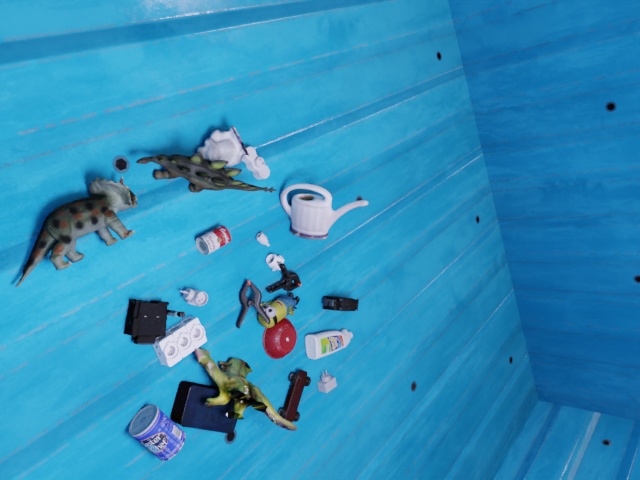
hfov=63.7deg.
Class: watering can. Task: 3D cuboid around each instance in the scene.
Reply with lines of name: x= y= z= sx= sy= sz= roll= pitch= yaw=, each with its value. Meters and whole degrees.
watering can: x=0.006 y=-0.099 z=1.974 sx=0.106 sy=0.348 sz=0.220 roll=-53 pitch=153 yaw=-57

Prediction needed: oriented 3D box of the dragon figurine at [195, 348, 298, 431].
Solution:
dragon figurine: x=-0.252 y=0.481 z=1.722 sx=0.406 sy=0.121 sz=0.247 roll=35 pitch=18 yaw=-22

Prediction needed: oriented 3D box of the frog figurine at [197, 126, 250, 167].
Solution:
frog figurine: x=-0.343 y=-0.311 z=1.783 sx=0.160 sy=0.125 sz=0.135 roll=-27 pitch=121 yaw=-5
